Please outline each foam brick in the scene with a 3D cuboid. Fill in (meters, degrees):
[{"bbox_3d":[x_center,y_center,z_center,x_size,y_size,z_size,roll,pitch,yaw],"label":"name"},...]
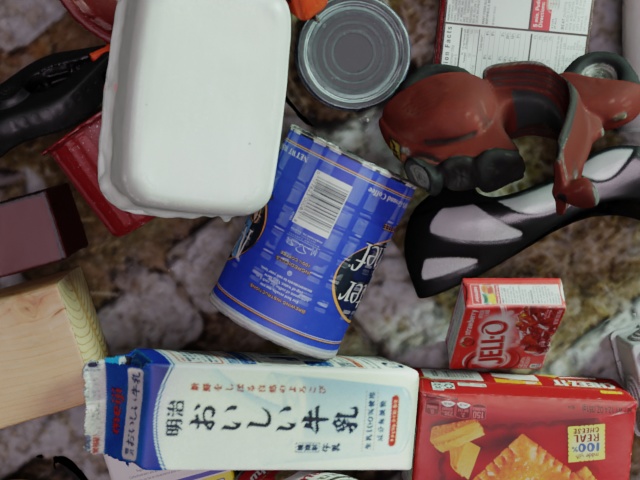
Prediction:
[{"bbox_3d":[-0.208,-0.009,0.779,0.051,0.078,0.053,-16,96,1],"label":"foam brick"}]

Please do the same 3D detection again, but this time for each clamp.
[{"bbox_3d":[-0.226,-0.096,0.772,0.171,0.120,0.039,-32,138,-16],"label":"clamp"}]

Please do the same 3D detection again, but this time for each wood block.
[{"bbox_3d":[-0.268,0.095,0.784,0.206,0.090,0.091,-17,97,0],"label":"wood block"}]

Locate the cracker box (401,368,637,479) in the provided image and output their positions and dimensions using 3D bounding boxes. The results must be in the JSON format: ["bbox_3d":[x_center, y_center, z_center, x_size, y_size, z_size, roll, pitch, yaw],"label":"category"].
[{"bbox_3d":[0.144,0.212,0.818,0.164,0.072,0.214,4,98,-2],"label":"cracker box"}]

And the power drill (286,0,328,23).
[{"bbox_3d":[0.042,-0.242,0.705,0.187,0.057,0.184,-29,139,-11],"label":"power drill"}]

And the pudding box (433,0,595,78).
[{"bbox_3d":[0.142,-0.149,0.790,0.113,0.039,0.090,6,100,1],"label":"pudding box"}]

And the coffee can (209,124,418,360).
[{"bbox_3d":[-0.005,0.001,0.772,0.103,0.103,0.140,25,96,-5],"label":"coffee can"}]

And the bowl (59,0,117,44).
[{"bbox_3d":[-0.115,-0.214,0.766,0.162,0.055,0.162,0,97,-2],"label":"bowl"}]

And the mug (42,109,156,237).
[{"bbox_3d":[-0.129,-0.063,0.768,0.117,0.093,0.081,-34,102,3],"label":"mug"}]

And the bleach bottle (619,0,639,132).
[{"bbox_3d":[0.261,-0.208,0.775,0.102,0.068,0.251,-6,95,-1],"label":"bleach bottle"}]

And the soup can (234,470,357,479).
[{"bbox_3d":[-0.014,0.200,0.774,0.068,0.102,0.068,3,84,-36],"label":"soup can"}]

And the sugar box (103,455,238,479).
[{"bbox_3d":[-0.105,0.204,0.824,0.093,0.048,0.176,-14,94,-2],"label":"sugar box"}]

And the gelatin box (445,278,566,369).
[{"bbox_3d":[0.136,0.064,0.795,0.073,0.089,0.030,1,52,-3],"label":"gelatin box"}]

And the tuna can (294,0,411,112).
[{"bbox_3d":[0.024,-0.138,0.790,0.086,0.034,0.086,0,97,-2],"label":"tuna can"}]
